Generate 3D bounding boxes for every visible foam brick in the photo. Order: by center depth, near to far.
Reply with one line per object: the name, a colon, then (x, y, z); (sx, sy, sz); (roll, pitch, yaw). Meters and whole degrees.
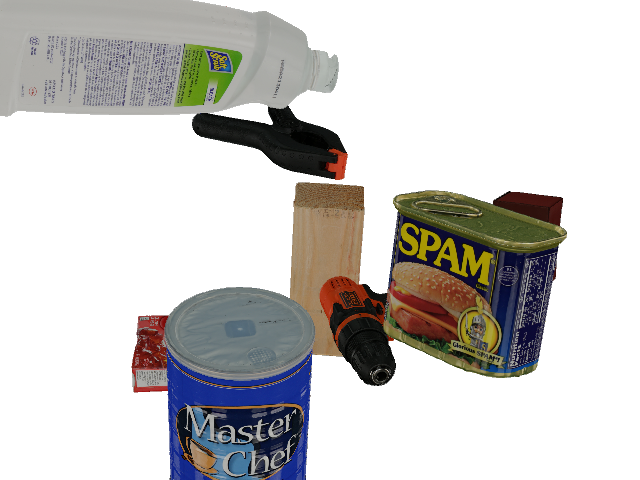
foam brick: (0.182, 0.000, 0.952); (0.053, 0.078, 0.051); (8, 16, 24)

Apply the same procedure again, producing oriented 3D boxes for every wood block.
wood block: (0.006, 0.037, 1.387); (0.090, 0.206, 0.091); (3, 24, 0)

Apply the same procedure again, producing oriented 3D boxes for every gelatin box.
gelatin box: (-0.130, 0.099, 0.962); (0.073, 0.030, 0.089); (-1, 28, -4)

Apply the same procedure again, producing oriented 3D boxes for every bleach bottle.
bleach bottle: (-0.113, -0.131, 0.792); (0.250, 0.068, 0.103); (4, -41, -14)

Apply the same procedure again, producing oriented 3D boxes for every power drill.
power drill: (0.104, 0.084, 1.128); (0.187, 0.057, 0.184); (-6, 28, -12)

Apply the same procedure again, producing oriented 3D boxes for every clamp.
clamp: (-0.047, -0.104, 1.085); (0.120, 0.039, 0.172); (-22, 37, -30)

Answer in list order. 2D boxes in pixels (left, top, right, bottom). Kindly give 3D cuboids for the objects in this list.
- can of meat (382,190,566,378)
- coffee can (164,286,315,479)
can of meat: (0.086, 0.024, 0.624); (0.057, 0.084, 0.102); (-11, 24, -43)
coffee can: (-0.058, 0.119, 0.759); (0.103, 0.140, 0.103); (2, 30, -1)
